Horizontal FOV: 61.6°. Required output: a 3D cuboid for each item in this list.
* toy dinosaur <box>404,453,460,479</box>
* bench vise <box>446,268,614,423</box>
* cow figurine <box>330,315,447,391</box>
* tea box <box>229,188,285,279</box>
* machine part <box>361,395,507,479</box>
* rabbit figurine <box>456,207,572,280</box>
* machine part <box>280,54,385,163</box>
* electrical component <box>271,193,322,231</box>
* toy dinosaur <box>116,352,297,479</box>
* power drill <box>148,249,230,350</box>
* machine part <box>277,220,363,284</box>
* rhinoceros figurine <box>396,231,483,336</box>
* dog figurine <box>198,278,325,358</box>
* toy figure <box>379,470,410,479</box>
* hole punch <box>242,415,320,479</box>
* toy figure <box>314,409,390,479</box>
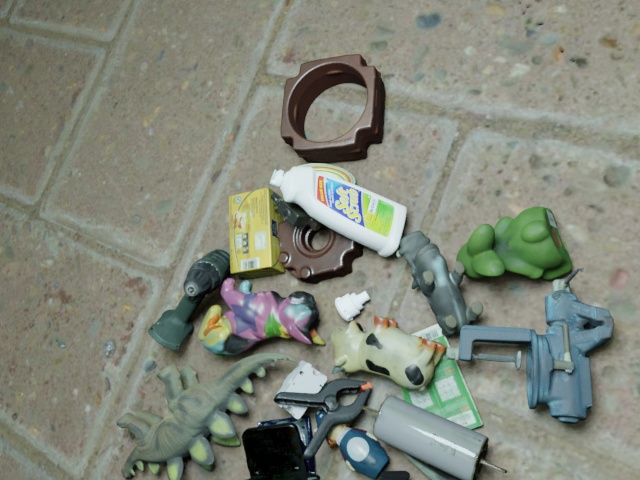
[{"bbox_3d":[0.285,0.468,0.774,0.192,0.131,0.405,-26,63,2],"label":"toy dinosaur"},{"bbox_3d":[0.321,0.161,0.835,0.241,0.128,0.223,1,77,17],"label":"bench vise"},{"bbox_3d":[0.103,0.197,0.928,0.195,0.085,0.127,20,85,31],"label":"cow figurine"},{"bbox_3d":[-0.130,-0.012,1.103,0.098,0.068,0.169,-9,72,21],"label":"tea box"},{"bbox_3d":[0.176,0.316,0.860,0.244,0.079,0.079,17,83,30],"label":"machine part"},{"bbox_3d":[0.300,0.025,0.877,0.170,0.159,0.121,-24,77,32],"label":"rabbit figurine"},{"bbox_3d":[0.028,-0.263,1.094,0.202,0.087,0.201,-1,76,21],"label":"machine part"},{"bbox_3d":[-0.036,-0.061,1.019,0.102,0.078,0.045,48,119,33],"label":"electrical component"},{"bbox_3d":[-0.241,0.336,1.042,0.471,0.105,0.199,-47,71,16],"label":"toy dinosaur"},{"bbox_3d":[-0.256,0.114,1.055,0.086,0.232,0.207,29,110,-2],"label":"power drill"},{"bbox_3d":[-0.002,-0.003,1.053,0.180,0.056,0.179,-6,73,21],"label":"machine part"},{"bbox_3d":[0.202,0.071,0.921,0.073,0.112,0.190,-26,80,-8],"label":"rhinoceros figurine"},{"bbox_3d":[-0.102,0.167,1.024,0.219,0.108,0.191,25,86,24],"label":"dog figurine"},{"bbox_3d":[0.109,0.467,0.865,0.089,0.082,0.180,-3,82,42],"label":"toy figure"},{"bbox_3d":[-0.069,0.379,0.967,0.142,0.092,0.115,-11,86,11],"label":"hole punch"},{"bbox_3d":[0.050,0.346,0.937,0.155,0.057,0.064,33,48,27],"label":"toy figure"}]
